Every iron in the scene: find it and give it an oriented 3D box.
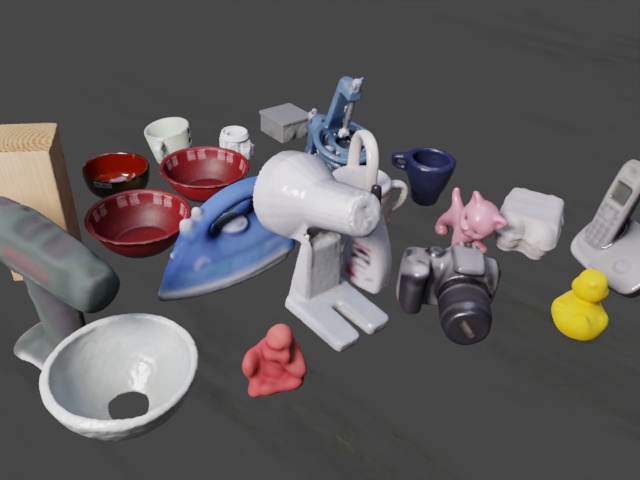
[{"bbox_3d":[-0.138,-0.020,0.857,0.118,0.141,0.259,29,42,30],"label":"iron"}]

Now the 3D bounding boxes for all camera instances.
[{"bbox_3d":[0.184,0.070,0.800,0.143,0.101,0.137,6,35,2],"label":"camera"}]

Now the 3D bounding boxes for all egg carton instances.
[{"bbox_3d":[0.362,-0.031,0.988,0.107,0.069,0.150,17,37,18],"label":"egg carton"}]

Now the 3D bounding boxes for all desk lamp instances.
[{"bbox_3d":[0.007,0.003,0.778,0.118,0.214,0.202,-24,44,-34],"label":"desk lamp"}]

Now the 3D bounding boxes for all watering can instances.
[{"bbox_3d":[0.057,-0.080,0.916,0.173,0.194,0.100,-20,42,-30],"label":"watering can"}]

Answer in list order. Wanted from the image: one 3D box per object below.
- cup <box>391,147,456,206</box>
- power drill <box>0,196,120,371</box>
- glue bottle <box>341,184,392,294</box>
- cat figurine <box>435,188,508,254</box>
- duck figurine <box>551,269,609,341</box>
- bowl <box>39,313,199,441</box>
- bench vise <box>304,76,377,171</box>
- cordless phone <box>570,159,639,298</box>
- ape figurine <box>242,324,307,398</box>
[{"bbox_3d":[0.186,-0.115,1.065,0.117,0.095,0.092,12,36,11],"label":"cup"},{"bbox_3d":[-0.331,0.054,0.673,0.229,0.208,0.076,19,38,20],"label":"power drill"},{"bbox_3d":[0.072,-0.006,0.832,0.078,0.173,0.037,25,41,27],"label":"glue bottle"},{"bbox_3d":[0.249,-0.037,0.943,0.067,0.118,0.127,-8,37,-16],"label":"cat figurine"},{"bbox_3d":[0.378,0.084,0.814,0.077,0.086,0.105,19,38,20],"label":"duck figurine"},{"bbox_3d":[-0.219,0.164,0.647,0.167,0.075,0.167,3,35,-2],"label":"bowl"},{"bbox_3d":[0.022,-0.214,1.079,0.122,0.220,0.206,-28,46,-36],"label":"bench vise"},{"bbox_3d":[0.481,-0.018,0.883,0.094,0.185,0.147,-10,38,-19],"label":"cordless phone"},{"bbox_3d":[-0.051,0.139,0.686,0.077,0.092,0.076,21,39,22],"label":"ape figurine"}]
